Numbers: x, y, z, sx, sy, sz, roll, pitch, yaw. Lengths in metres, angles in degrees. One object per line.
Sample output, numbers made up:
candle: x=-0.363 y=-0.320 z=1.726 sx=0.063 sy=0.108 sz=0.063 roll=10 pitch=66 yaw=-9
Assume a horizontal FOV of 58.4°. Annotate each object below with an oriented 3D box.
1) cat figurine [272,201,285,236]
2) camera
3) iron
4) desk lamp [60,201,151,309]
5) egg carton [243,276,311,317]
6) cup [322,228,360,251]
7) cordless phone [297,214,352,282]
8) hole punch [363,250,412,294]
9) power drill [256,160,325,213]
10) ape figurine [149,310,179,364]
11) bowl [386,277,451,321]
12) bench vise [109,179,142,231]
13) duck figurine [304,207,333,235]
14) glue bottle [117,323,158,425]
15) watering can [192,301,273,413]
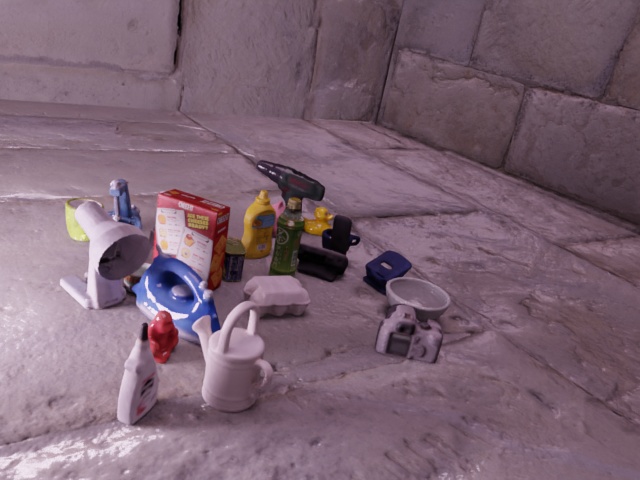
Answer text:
cat figurine: x=-0.145 y=-0.067 z=1.759 sx=0.067 sy=0.118 sz=0.128 roll=25 pitch=25 yaw=30
camera: x=0.203 y=0.197 z=1.310 sx=0.143 sy=0.101 sz=0.137 roll=11 pitch=22 yaw=0
iron: x=-0.284 y=0.114 z=1.213 sx=0.257 sy=0.141 sz=0.119 roll=26 pitch=26 yaw=32
desk lamp: x=-0.462 y=0.037 z=1.216 sx=0.202 sy=0.213 sz=0.118 roll=27 pitch=26 yaw=33
egg carton: x=-0.103 y=0.133 z=1.355 sx=0.151 sy=0.069 sz=0.107 roll=0 pitch=25 yaw=-27
cup: x=0.056 y=0.025 z=1.666 sx=0.118 sy=0.095 sz=0.091 roll=3 pitch=23 yaw=-21
cordless phone: x=0.014 y=0.006 z=1.570 sx=0.147 sy=0.185 sz=0.094 roll=15 pitch=22 yaw=8
hole punch: x=0.187 y=0.087 z=1.584 sx=0.101 sy=0.091 sz=0.108 roll=-7 pitch=28 yaw=-38
power drill: x=-0.105 y=-0.132 z=1.816 sx=0.229 sy=0.208 sz=0.075 roll=13 pitch=22 yaw=3
ape figurine: x=-0.307 y=0.180 z=1.108 sx=0.078 sy=0.092 sz=0.075 roll=-12 pitch=31 yaw=-45
bowl: x=0.241 y=0.162 z=1.448 sx=0.167 sy=0.075 sz=0.167 roll=10 pitch=22 yaw=-4
bench vise: x=-0.506 y=-0.063 z=1.431 sx=0.122 sy=0.220 sz=0.207 roll=3 pitch=23 yaw=-19
duck figurine: x=-0.005 y=-0.067 z=1.871 sx=0.104 sy=0.086 sz=0.077 roll=8 pitch=22 yaw=-8
glue bottle: x=-0.292 y=0.211 z=0.931 sx=0.037 sy=0.173 sz=0.078 roll=16 pitch=22 yaw=11
watering can: x=-0.155 y=0.194 z=1.012 sx=0.172 sy=0.194 sz=0.101 roll=14 pitch=22 yaw=7
